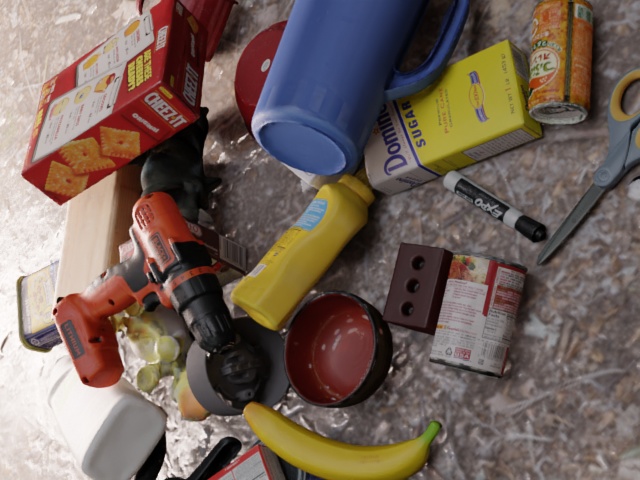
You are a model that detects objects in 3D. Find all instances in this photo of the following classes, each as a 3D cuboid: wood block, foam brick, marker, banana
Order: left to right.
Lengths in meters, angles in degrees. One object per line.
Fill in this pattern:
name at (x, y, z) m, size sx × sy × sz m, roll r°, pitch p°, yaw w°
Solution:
wood block at (-0.243, 0.000, 1.264) m, size 0.090 × 0.090 × 0.206 m, roll -5°, pitch 73°, yaw 37°
banana at (0.019, 0.195, 1.005) m, size 0.198 × 0.037 × 0.069 m, roll 2°, pitch 86°, yaw 20°
foam brick at (0.100, 0.048, 0.999) m, size 0.053 × 0.051 × 0.078 m, roll 8°, pitch 82°, yaw 40°
marker at (0.163, -0.031, 0.994) m, size 0.121 × 0.020 × 0.020 m, roll 37°, pitch 101°, yaw 40°

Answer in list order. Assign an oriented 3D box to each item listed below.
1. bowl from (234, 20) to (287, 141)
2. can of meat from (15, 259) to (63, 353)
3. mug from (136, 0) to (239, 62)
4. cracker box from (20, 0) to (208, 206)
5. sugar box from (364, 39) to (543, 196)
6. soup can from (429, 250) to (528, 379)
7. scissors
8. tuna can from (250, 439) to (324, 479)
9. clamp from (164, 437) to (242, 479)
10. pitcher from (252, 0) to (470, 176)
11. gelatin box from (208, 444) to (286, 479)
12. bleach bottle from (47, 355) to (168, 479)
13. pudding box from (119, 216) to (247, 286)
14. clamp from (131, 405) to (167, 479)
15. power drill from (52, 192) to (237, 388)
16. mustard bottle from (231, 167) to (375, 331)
bowl at (-0.043, -0.183, 1.183) m, size 0.162 × 0.055 × 0.162 m, roll -14°, pitch 68°, yaw 36°
can of meat at (-0.329, 0.079, 1.332) m, size 0.084 × 0.057 × 0.102 m, roll -24°, pitch 62°, yaw 29°
mug at (-0.164, -0.267, 1.271) m, size 0.093 × 0.117 × 0.081 m, roll 32°, pitch 103°, yaw 55°
cracker box at (-0.227, -0.155, 1.196) m, size 0.214 × 0.072 × 0.164 m, roll -27°, pitch 41°, yaw 25°
sugar box at (0.122, -0.116, 1.036) m, size 0.176 × 0.048 × 0.093 m, roll -21°, pitch 64°, yaw 31°
soup can at (0.141, 0.067, 0.950) m, size 0.069 × 0.068 × 0.102 m, roll 9°, pitch 83°, yaw 40°
scissors at (0.248, -0.073, 0.941) m, size 0.202 × 0.016 × 0.096 m, roll -41°, pitch 53°, yaw 22°
tuna can at (-0.036, 0.234, 1.063) m, size 0.086 × 0.033 × 0.086 m, roll -13°, pitch 69°, yaw 36°
clamp at (-0.139, 0.292, 1.121) m, size 0.172 × 0.039 × 0.120 m, roll -37°, pitch 41°, yaw 31°
pitcher at (0.033, -0.186, 1.036) m, size 0.149 × 0.144 × 0.242 m, roll -13°, pitch 50°, yaw 52°
gelatin box at (-0.064, 0.255, 1.035) m, size 0.073 × 0.030 × 0.089 m, roll -39°, pitch 56°, yaw 21°
bleach bottle at (-0.255, 0.180, 1.207) m, size 0.102 × 0.068 × 0.251 m, roll -56°, pitch 30°, yaw -1°
pudding box at (-0.148, 0.021, 1.166) m, size 0.090 × 0.113 × 0.039 m, roll -26°, pitch 52°, yaw 31°
clamp at (-0.214, 0.276, 1.161) m, size 0.165 × 0.036 × 0.210 m, roll -32°, pitch 40°, yaw 38°
power drill at (-0.179, 0.072, 1.083) m, size 0.188 × 0.057 × 0.184 m, roll -39°, pitch 64°, yaw 24°
mustard bottle at (-0.007, 0.002, 1.072) m, size 0.191 × 0.058 × 0.096 m, roll -50°, pitch 12°, yaw -11°
